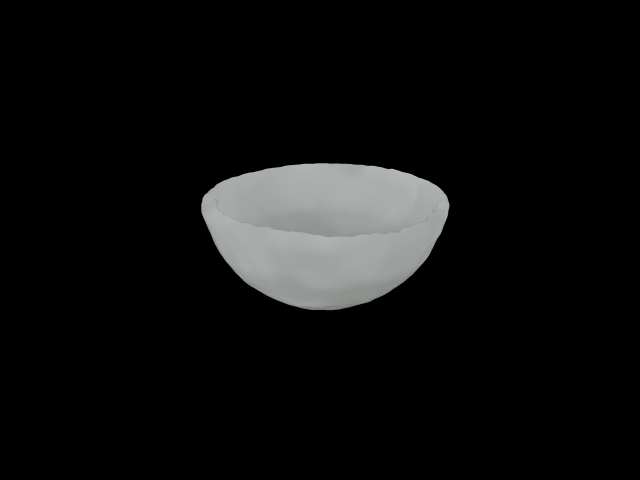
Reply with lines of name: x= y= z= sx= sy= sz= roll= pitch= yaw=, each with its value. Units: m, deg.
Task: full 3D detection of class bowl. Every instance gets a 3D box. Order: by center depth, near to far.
bowl: x=0.004 y=0.001 z=0.400 sx=0.167 sy=0.075 sz=0.167 roll=0 pitch=22 yaw=0
